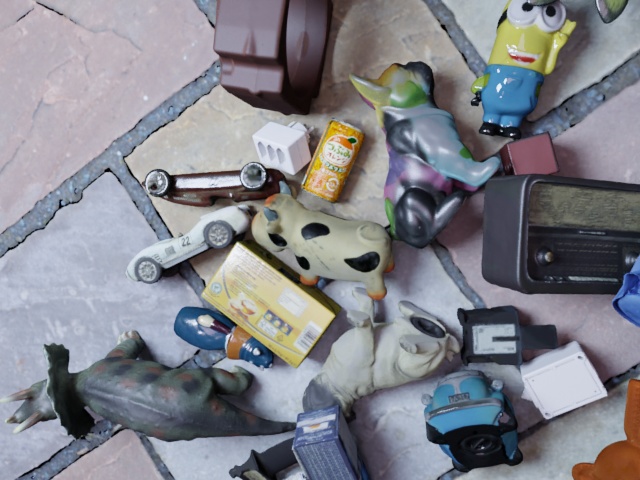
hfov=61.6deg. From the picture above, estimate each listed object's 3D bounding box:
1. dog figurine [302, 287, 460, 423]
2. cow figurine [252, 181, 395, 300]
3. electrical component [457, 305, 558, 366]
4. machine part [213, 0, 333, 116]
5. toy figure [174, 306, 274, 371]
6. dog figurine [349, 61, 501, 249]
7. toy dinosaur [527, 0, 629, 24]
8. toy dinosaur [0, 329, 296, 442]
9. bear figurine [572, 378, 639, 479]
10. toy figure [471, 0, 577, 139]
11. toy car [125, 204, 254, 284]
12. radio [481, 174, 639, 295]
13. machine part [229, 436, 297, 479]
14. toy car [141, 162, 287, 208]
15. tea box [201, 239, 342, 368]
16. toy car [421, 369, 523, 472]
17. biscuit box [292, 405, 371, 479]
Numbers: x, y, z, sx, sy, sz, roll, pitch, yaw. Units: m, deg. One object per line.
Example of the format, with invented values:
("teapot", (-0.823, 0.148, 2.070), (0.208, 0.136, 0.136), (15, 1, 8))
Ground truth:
("dog figurine", (0.077, 0.183, 0.724), (0.172, 0.121, 0.190), (22, 110, 13))
("cow figurine", (-0.001, -0.002, 0.701), (0.195, 0.085, 0.127), (12, 137, 20))
("electrical component", (0.243, 0.123, 0.705), (0.119, 0.048, 0.074), (-8, 91, 10))
("machine part", (-0.052, -0.266, 0.665), (0.087, 0.201, 0.201), (9, 94, 12))
("toy figure", (-0.133, 0.138, 0.768), (0.155, 0.064, 0.058), (18, 81, 10))
("dog figurine", (0.109, -0.119, 0.694), (0.219, 0.108, 0.191), (43, 102, 10))
("toy dinosaur", (0.278, -0.366, 0.609), (0.472, 0.105, 0.198), (21, 68, 8))
("toy dinosaur", (-0.223, 0.215, 0.724), (0.405, 0.192, 0.131), (7, 96, 11))
("bear figurine", (0.405, 0.248, 0.643), (0.120, 0.132, 0.196), (34, 92, 11))
("toy figure", (0.244, -0.219, 0.675), (0.082, 0.089, 0.180), (8, 105, -17))
("toy car", (-0.186, 0.007, 0.766), (0.202, 0.073, 0.056), (-25, 91, 10))
("radio", (0.304, -0.004, 0.628), (0.230, 0.073, 0.131), (3, 95, -17))
("machine part", (-0.052, 0.309, 0.762), (0.139, 0.039, 0.084), (-29, 130, 3))
("toy car", (-0.147, -0.072, 0.747), (0.202, 0.089, 0.053), (-3, 88, 9))
("tea box", (-0.066, 0.086, 0.751), (0.170, 0.068, 0.098), (38, 98, 8))
("toy car", (0.196, 0.221, 0.687), (0.109, 0.103, 0.161), (-18, 130, 20))
("biscuit box", (0.028, 0.314, 0.709), (0.063, 0.059, 0.202), (-15, 115, 11))
